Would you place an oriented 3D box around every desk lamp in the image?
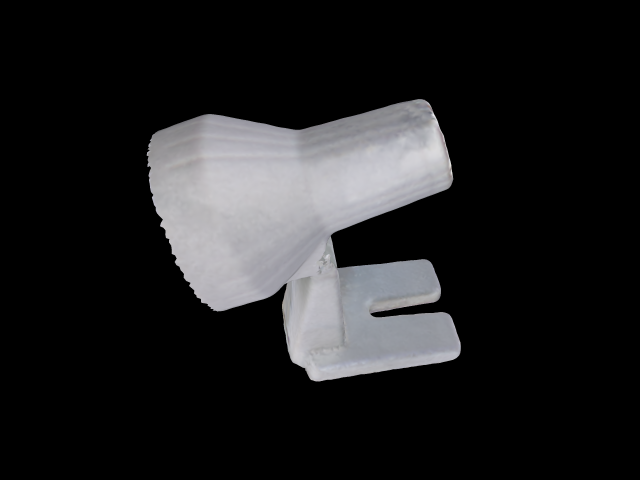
[{"bbox_3d":[0.004,0.001,0.400,0.203,0.214,0.117,-7,50,-6],"label":"desk lamp"}]
